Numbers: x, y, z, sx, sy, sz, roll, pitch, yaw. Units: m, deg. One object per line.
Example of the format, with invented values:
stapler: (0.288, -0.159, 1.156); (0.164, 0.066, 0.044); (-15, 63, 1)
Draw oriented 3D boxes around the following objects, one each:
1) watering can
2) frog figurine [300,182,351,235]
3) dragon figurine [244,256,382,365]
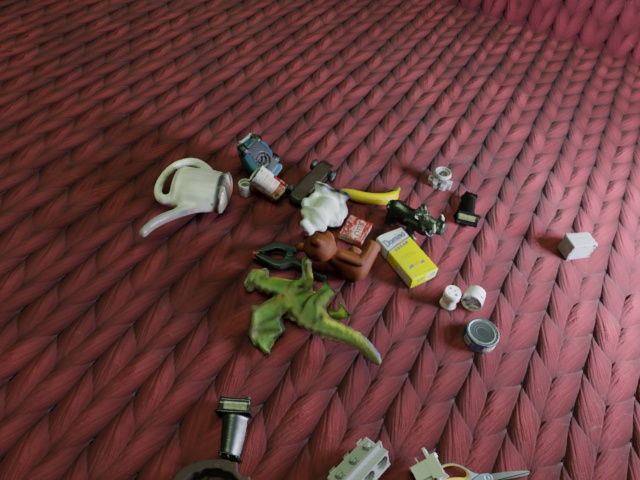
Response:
watering can: (-0.377, -0.121, 1.499); (0.224, 0.101, 0.356); (7, 45, -1)
frog figurine: (0.005, -0.076, 1.513); (0.137, 0.121, 0.162); (29, 72, -12)
dragon figurine: (-0.056, 0.197, 1.273); (0.244, 0.119, 0.418); (-31, 54, -10)
